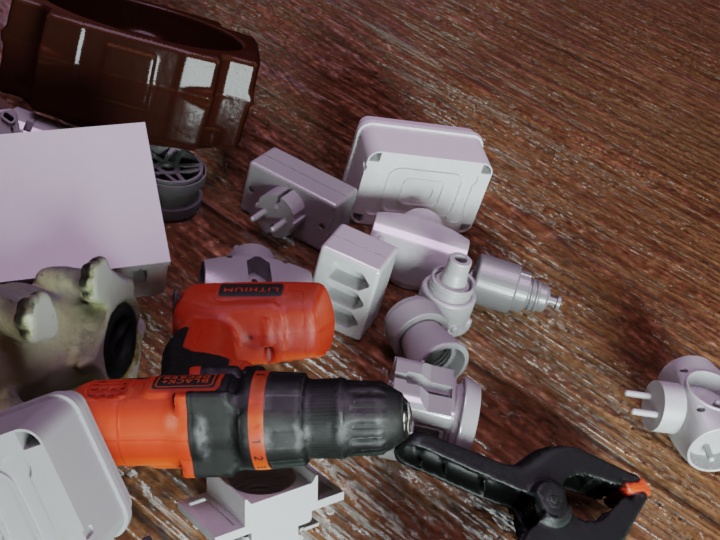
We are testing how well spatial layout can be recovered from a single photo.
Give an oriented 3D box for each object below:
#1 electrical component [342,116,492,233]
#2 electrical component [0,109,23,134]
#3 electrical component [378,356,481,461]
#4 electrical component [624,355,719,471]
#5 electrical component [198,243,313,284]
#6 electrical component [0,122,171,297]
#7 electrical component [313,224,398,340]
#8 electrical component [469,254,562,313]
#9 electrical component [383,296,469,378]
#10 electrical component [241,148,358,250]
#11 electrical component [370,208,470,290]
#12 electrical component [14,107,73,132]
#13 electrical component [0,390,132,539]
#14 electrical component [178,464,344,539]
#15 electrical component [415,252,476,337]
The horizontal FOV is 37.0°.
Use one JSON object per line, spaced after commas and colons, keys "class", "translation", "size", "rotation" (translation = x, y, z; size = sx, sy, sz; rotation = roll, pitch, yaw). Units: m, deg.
{"class": "electrical component", "translation": [0.047, -0.082, 0.922], "size": [0.113, 0.078, 0.057], "rotation": [5, 39, -16]}
{"class": "electrical component", "translation": [-0.279, -0.078, 0.776], "size": [0.096, 0.061, 0.061], "rotation": [-11, 3, -21]}
{"class": "electrical component", "translation": [0.045, 0.093, 0.699], "size": [0.057, 0.058, 0.078], "rotation": [12, 35, -1]}
{"class": "electrical component", "translation": [0.230, 0.100, 0.775], "size": [0.079, 0.044, 0.077], "rotation": [9, 36, -10]}
{"class": "electrical component", "translation": [-0.078, 0.007, 0.778], "size": [0.077, 0.043, 0.079], "rotation": [6, 36, -15]}
{"class": "electrical component", "translation": [-0.227, -0.028, 0.702], "size": [0.186, 0.060, 0.105], "rotation": [-7, 66, -16]}
{"class": "electrical component", "translation": [0.000, 0.000, 0.800], "size": [0.047, 0.065, 0.076], "rotation": [24, 36, 11]}
{"class": "electrical component", "translation": [0.120, 0.015, 0.851], "size": [0.078, 0.040, 0.040], "rotation": [17, 35, 1]}
{"class": "electrical component", "translation": [0.046, 0.051, 0.767], "size": [0.045, 0.045, 0.055], "rotation": [-4, 40, -26]}
{"class": "electrical component", "translation": [-0.059, -0.050, 0.860], "size": [0.083, 0.047, 0.076], "rotation": [28, 36, 16]}
{"class": "electrical component", "translation": [0.047, -0.024, 0.870], "size": [0.077, 0.044, 0.079], "rotation": [17, 35, 0]}
{"class": "electrical component", "translation": [-0.251, -0.094, 0.838], "size": [0.047, 0.055, 0.055], "rotation": [16, 35, -7]}
{"class": "electrical component", "translation": [-0.177, 0.113, 0.520], "size": [0.113, 0.078, 0.057], "rotation": [-20, 10, 12]}
{"class": "electrical component", "translation": [-0.054, 0.137, 0.589], "size": [0.081, 0.063, 0.042], "rotation": [-12, 23, -34]}
{"class": "electrical component", "translation": [0.067, 0.016, 0.808], "size": [0.048, 0.062, 0.048], "rotation": [11, 35, -8]}
